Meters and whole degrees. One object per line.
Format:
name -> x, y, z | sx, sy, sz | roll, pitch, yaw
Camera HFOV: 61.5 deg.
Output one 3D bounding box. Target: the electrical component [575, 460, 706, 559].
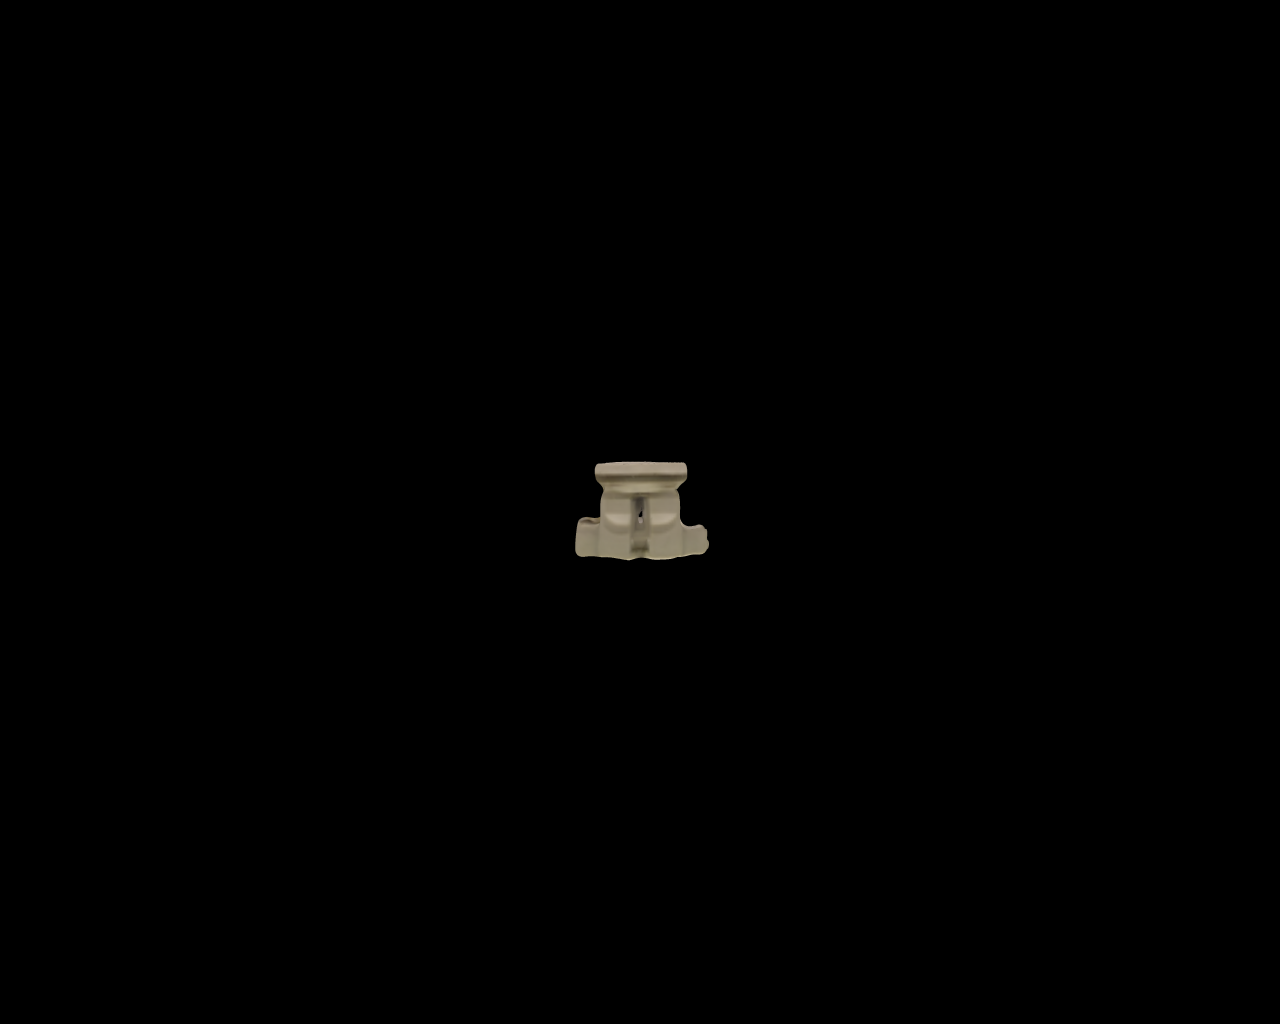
electrical component -> 0.001, -0.003, 0.650 | 0.078, 0.057, 0.058 | 0, 4, 2
